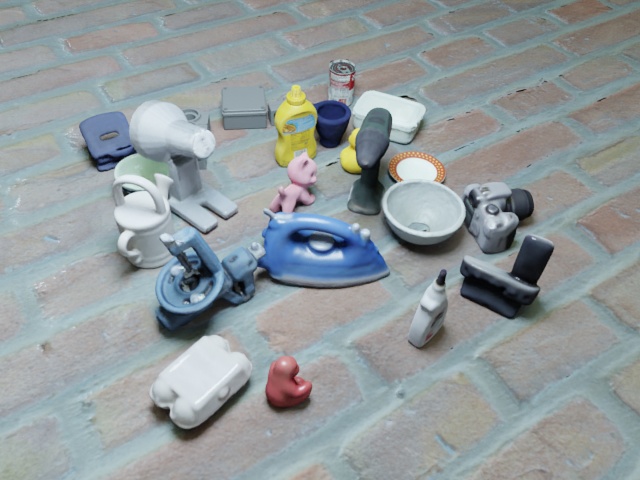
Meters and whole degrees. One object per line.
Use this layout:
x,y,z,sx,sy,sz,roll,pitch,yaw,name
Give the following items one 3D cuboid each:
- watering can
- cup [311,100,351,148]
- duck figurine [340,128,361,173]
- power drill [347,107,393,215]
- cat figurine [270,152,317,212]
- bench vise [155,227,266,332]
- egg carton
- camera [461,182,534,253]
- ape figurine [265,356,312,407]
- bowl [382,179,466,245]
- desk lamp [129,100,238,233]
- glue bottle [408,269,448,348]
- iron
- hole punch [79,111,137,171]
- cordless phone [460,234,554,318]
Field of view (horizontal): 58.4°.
-0.326,-0.051,1.063,0.101,0.194,0.172,-3,48,-5,watering can
0.013,-0.271,1.351,0.117,0.095,0.092,20,50,15,cup
0.086,-0.211,1.307,0.077,0.086,0.104,13,48,9,duck figurine
0.104,-0.157,1.176,0.075,0.208,0.229,10,48,6,power drill
-0.050,-0.122,1.196,0.067,0.118,0.128,28,52,21,cat figurine
-0.197,0.037,0.973,0.121,0.220,0.208,30,53,22,bench vise
-0.185,0.223,0.906,0.107,0.069,0.150,32,54,24,egg carton
0.376,-0.062,1.178,0.137,0.101,0.143,-9,49,-11,camera
-0.053,0.217,0.904,0.076,0.092,0.077,-25,53,-23,ape figurine
0.206,-0.045,1.170,0.167,0.075,0.167,2,48,-2,bowl
-0.270,-0.157,1.150,0.202,0.214,0.118,32,54,24,desk lamp
0.190,0.108,0.963,0.037,0.173,0.078,32,54,24,glue bottle
0.010,0.004,1.069,0.258,0.141,0.118,6,48,2,iron
-0.467,-0.224,1.282,0.109,0.091,0.100,-24,53,-23,hole punch
0.334,0.039,1.026,0.147,0.185,0.094,22,50,16,cordless phone
